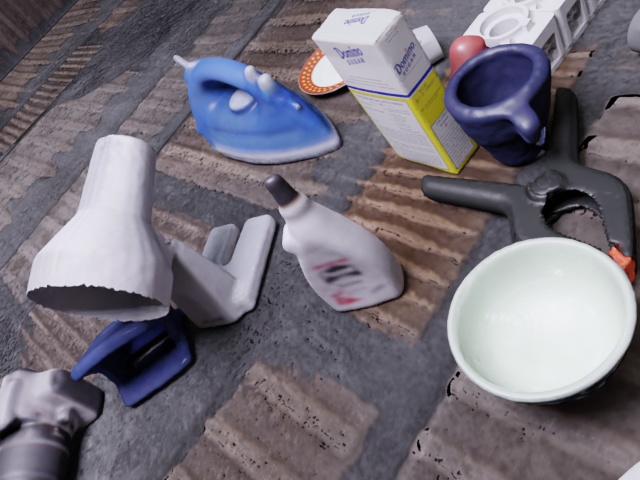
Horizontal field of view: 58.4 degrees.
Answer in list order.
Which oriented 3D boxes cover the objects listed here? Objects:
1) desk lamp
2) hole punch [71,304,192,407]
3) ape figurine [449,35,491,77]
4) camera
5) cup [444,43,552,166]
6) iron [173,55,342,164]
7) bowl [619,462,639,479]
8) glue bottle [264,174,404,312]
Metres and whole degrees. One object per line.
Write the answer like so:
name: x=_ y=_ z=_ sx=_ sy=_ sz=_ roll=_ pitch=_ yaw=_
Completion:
desk lamp: x=-0.163 y=0.010 z=0.582 sx=0.117 sy=0.214 sz=0.203 roll=-12 pitch=49 yaw=31
hole punch: x=-0.209 y=0.110 z=0.626 sx=0.108 sy=0.091 sz=0.101 roll=-37 pitch=41 yaw=6
ape figurine: x=0.159 y=-0.165 z=0.574 sx=0.076 sy=0.092 sz=0.077 roll=-32 pitch=42 yaw=12
camera: x=-0.323 y=0.220 z=0.613 sx=0.143 sy=0.101 sz=0.136 roll=-30 pitch=42 yaw=14
cup: x=0.173 y=-0.105 z=0.509 sx=0.091 sy=0.095 sz=0.117 roll=-31 pitch=42 yaw=13
iron: x=-0.092 y=-0.186 z=0.751 sx=0.257 sy=0.142 sz=0.119 roll=19 pitch=69 yaw=46
bowl: x=0.212 y=0.175 z=0.253 sx=0.167 sy=0.075 sz=0.167 roll=-21 pitch=45 yaw=23
glue bottle: x=0.004 y=0.002 z=0.489 sx=0.078 sy=0.174 sz=0.037 roll=-21 pitch=45 yaw=23
